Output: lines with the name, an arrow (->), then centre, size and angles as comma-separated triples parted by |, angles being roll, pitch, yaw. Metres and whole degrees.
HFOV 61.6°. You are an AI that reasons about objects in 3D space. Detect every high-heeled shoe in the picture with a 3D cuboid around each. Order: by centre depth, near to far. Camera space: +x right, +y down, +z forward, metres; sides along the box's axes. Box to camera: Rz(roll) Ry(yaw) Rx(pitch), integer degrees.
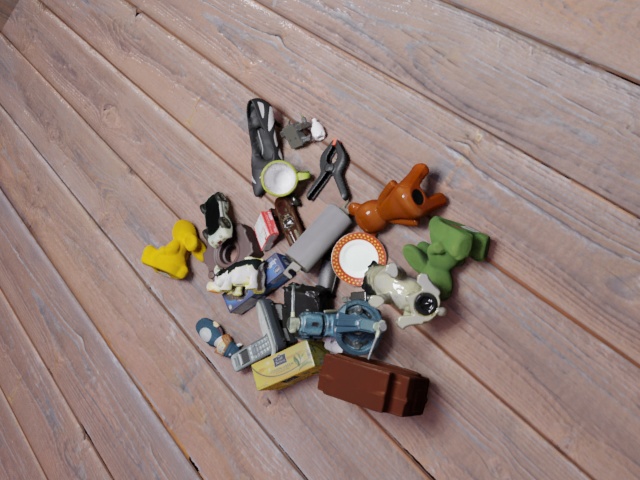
high-heeled shoe -> -0.167, -0.249, 1.444 | 0.086, 0.145, 0.248 | 8, 81, 32

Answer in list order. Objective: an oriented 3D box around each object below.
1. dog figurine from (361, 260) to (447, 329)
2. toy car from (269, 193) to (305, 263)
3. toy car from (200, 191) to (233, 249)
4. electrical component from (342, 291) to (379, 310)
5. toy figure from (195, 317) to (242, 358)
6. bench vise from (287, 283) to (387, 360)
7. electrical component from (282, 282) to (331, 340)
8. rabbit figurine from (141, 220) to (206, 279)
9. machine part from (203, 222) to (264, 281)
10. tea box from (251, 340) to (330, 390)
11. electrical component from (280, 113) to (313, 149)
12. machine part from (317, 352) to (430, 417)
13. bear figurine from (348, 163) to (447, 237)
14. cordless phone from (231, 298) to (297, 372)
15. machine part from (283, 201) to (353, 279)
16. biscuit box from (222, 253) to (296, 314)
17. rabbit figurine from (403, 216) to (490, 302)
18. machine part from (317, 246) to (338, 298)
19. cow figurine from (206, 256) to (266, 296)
dog figurine -> 0.181, 0.111, 1.175 | 0.172, 0.190, 0.121 | 37, 93, 0
toy car -> -0.071, -0.029, 1.394 | 0.089, 0.053, 0.202 | -29, 65, 17
toy car -> -0.282, -0.059, 1.464 | 0.073, 0.056, 0.202 | -36, 40, 15
electrical component -> 0.096, 0.154, 1.273 | 0.094, 0.021, 0.063 | -7, 76, 27
toy figure -> -0.272, 0.268, 1.437 | 0.155, 0.058, 0.064 | 35, 135, 29
bench vise -> 0.053, 0.179, 1.141 | 0.241, 0.223, 0.129 | -17, 56, 65
electrical component -> -0.032, 0.175, 1.298 | 0.115, 0.058, 0.134 | 3, 104, 33
rabbit figurine -> -0.406, 0.019, 1.540 | 0.163, 0.121, 0.173 | 7, 63, 28
machine part -> -0.241, 0.038, 1.472 | 0.180, 0.056, 0.179 | -8, 74, 27
tea box -> -0.066, 0.301, 1.287 | 0.170, 0.098, 0.068 | -28, 66, 23
electrical component -> -0.062, -0.290, 1.439 | 0.102, 0.045, 0.078 | -18, 107, 53
machine part -> 0.114, 0.298, 1.125 | 0.202, 0.201, 0.087 | 7, 80, 31
bear figurine -> 0.171, -0.078, 1.247 | 0.120, 0.132, 0.196 | 56, 144, -7
cordless phone -> -0.163, 0.245, 1.366 | 0.184, 0.088, 0.146 | -32, 65, 24
machine part -> -0.003, -0.004, 1.306 | 0.079, 0.079, 0.243 | 36, 80, 31
biscuit box -> -0.160, 0.115, 1.405 | 0.203, 0.059, 0.063 | -37, 63, 17
rabbit figurine -> 0.256, 0.044, 1.157 | 0.159, 0.121, 0.170 | 27, 107, 35
machine part -> 0.028, 0.076, 1.321 | 0.084, 0.039, 0.138 | 14, 84, 27
cow figurine -> -0.216, 0.091, 1.367 | 0.168, 0.068, 0.098 | -5, 71, 26
